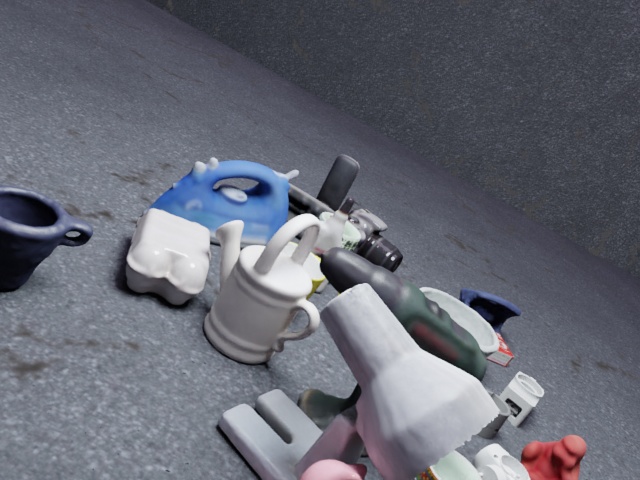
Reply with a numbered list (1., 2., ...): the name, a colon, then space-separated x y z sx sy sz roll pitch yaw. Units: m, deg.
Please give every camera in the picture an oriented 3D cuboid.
1. camera: 0.094 0.009 1.133 0.136 0.100 0.143 38 22 19

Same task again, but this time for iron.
1. iron: -0.150 -0.075 0.945 0.259 0.141 0.118 8 30 -45

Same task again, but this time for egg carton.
1. egg carton: -0.200 0.020 0.764 0.107 0.069 0.150 22 22 -21

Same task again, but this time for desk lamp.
1. desk lamp: 0.033 0.162 0.546 0.202 0.213 0.118 40 23 24

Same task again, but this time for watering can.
1. watering can: -0.067 0.045 0.708 0.173 0.194 0.101 31 21 2

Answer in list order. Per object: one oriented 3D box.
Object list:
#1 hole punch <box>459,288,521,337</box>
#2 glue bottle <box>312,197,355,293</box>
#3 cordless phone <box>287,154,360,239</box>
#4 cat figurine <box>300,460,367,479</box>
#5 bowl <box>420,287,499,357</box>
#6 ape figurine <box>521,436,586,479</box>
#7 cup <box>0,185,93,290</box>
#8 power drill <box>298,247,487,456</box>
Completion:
1. hole punch: 0.341 0.138 1.183 0.109 0.091 0.101 25 21 -13
2. glue bottle: 0.009 0.003 0.932 0.078 0.173 0.037 21 23 -23
3. cordless phone: -0.013 -0.102 1.126 0.147 0.185 0.094 31 21 2
4. cat figurine: -0.014 0.225 0.476 0.128 0.117 0.067 15 26 -35
5. bowl: 0.220 0.161 0.993 0.168 0.074 0.167 26 21 -11
6. ape figurine: 0.326 0.303 0.785 0.076 0.092 0.077 16 25 -33
7. cup: -0.313 0.006 0.610 0.118 0.095 0.091 14 26 -36
8. power drill: 0.062 0.136 0.651 0.230 0.208 0.075 25 21 -12
